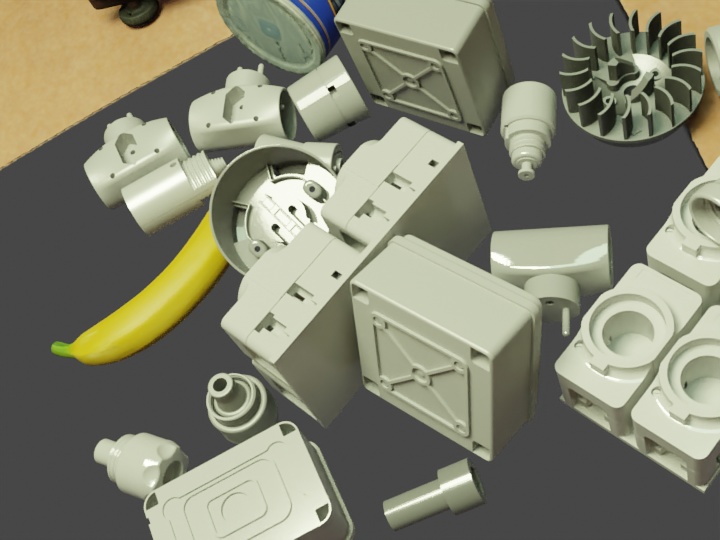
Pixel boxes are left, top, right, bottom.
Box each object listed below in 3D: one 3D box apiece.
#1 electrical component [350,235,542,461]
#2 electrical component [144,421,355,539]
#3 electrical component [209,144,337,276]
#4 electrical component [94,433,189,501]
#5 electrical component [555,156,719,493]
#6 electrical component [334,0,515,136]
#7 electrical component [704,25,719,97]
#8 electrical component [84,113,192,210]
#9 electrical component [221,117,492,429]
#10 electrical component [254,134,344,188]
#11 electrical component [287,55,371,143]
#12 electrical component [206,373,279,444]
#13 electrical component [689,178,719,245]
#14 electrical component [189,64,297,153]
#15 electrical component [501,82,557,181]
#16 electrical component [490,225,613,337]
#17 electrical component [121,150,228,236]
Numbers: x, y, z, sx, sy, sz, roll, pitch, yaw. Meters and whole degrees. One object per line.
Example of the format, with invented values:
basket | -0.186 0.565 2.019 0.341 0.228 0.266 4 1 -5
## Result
electrical component | 0.054 0.048 0.672 0.109 0.108 0.056 28 54 30
electrical component | -0.069 0.159 0.681 0.113 0.057 0.078 -28 55 0
electrical component | -0.052 -0.036 0.778 0.099 0.064 0.099 -2 82 15
electrical component | -0.152 0.132 0.734 0.062 0.043 0.043 13 65 26
electrical component | 0.218 0.026 0.664 0.105 0.060 0.186 33 74 31
electrical component | 0.051 -0.162 0.805 0.109 0.108 0.056 22 72 28
electrical component | 0.290 -0.118 0.732 0.074 0.052 0.138 -14 57 10
electrical component | -0.187 -0.099 0.884 0.077 0.043 0.079 -30 56 -1
electrical component | 0.000 0.000 0.725 0.060 0.105 0.186 33 74 31
electrical component | -0.045 -0.081 0.829 0.065 0.044 0.044 4 61 15
electrical component | -0.025 -0.133 0.845 0.047 0.055 0.055 -30 55 3
electrical component | -0.083 0.090 0.724 0.043 0.062 0.043 -8 58 13
electrical component | 0.227 -0.042 0.641 0.046 0.040 0.040 -38 56 -14
electrical component | -0.093 -0.136 0.875 0.077 0.043 0.079 -5 59 15
electrical component | 0.123 -0.101 0.784 0.040 0.040 0.078 -3 59 17
electrical component | 0.128 0.009 0.714 0.077 0.044 0.079 -3 59 17
electrical component | -0.142 -0.065 0.848 0.081 0.043 0.043 -29 56 -1
